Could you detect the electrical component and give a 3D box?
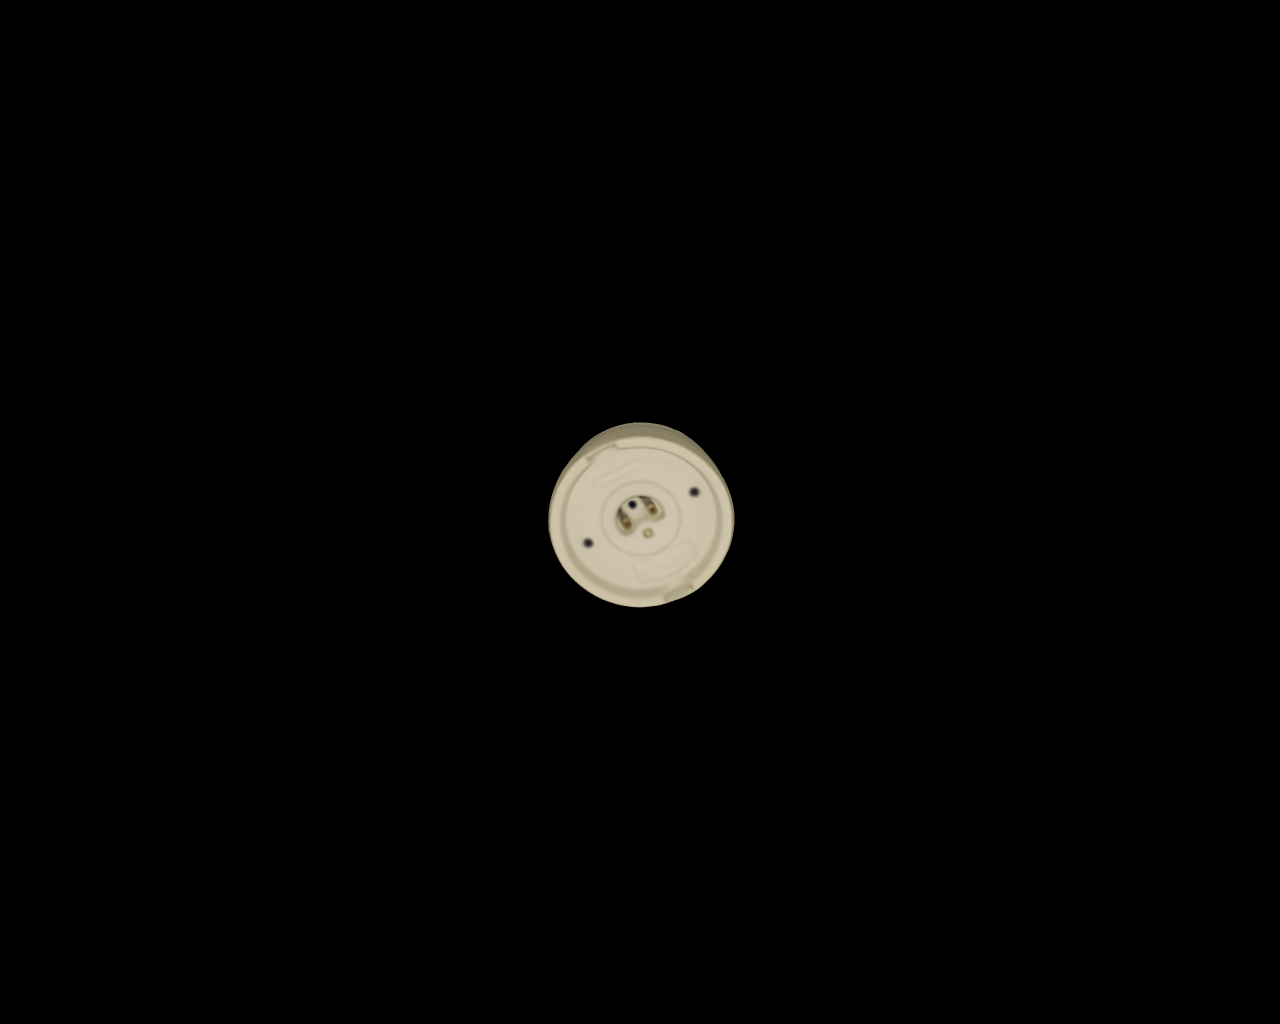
[{"bbox_3d":[0.001,-0.003,0.650,0.108,0.108,0.060,0,20,0],"label":"electrical component"}]
